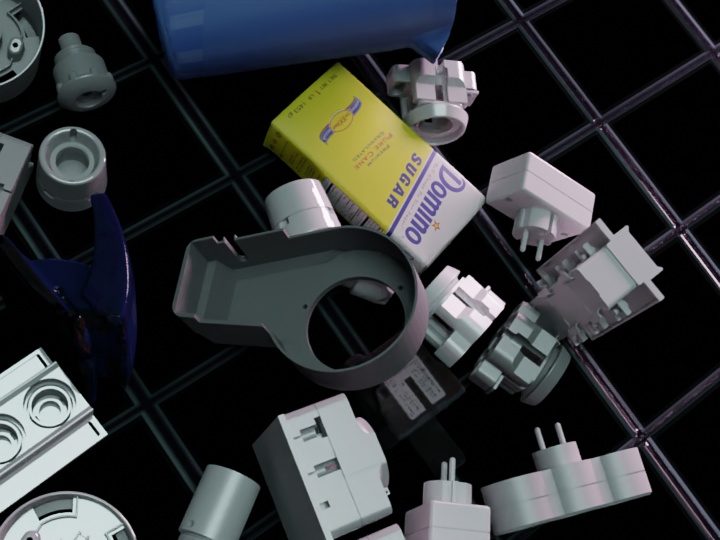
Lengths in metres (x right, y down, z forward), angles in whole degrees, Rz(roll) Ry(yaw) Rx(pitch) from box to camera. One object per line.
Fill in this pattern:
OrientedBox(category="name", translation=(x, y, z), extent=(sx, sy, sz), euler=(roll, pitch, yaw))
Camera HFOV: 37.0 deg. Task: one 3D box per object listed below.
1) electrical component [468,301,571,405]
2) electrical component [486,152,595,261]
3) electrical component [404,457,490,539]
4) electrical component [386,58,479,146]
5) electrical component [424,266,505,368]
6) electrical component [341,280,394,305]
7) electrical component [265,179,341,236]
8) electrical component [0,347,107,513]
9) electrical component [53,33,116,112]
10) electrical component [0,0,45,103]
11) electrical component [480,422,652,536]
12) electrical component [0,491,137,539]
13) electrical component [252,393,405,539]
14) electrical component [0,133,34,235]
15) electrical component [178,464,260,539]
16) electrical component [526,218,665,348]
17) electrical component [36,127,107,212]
OrientedBox(category="electrical component", translation=(0.134, 0.074, 0.881), extent=(0.057, 0.058, 0.078), euler=(36, 69, 1))
OrientedBox(category="electrical component", translation=(0.152, -0.045, 0.922), extent=(0.083, 0.047, 0.075), euler=(28, 63, -29))
OrientedBox(category="electrical component", translation=(0.066, 0.182, 0.817), extent=(0.047, 0.065, 0.076), euler=(9, 68, -13))
OrientedBox(category="electrical component", translation=(0.065, -0.146, 0.943), extent=(0.078, 0.058, 0.057), euler=(3, 67, -15))
OrientedBox(category="electrical component", translation=(0.075, 0.034, 0.878), extent=(0.057, 0.058, 0.078), euler=(43, 49, 4))
OrientedBox(category="electrical component", translation=(0.000, 0.000, 0.878), extent=(0.062, 0.043, 0.043), euler=(20, 66, -7))
OrientedBox(category="electrical component", translation=(-0.047, -0.042, 0.875), extent=(0.055, 0.055, 0.047), euler=(-14, 71, -20))
OrientedBox(category="electrical component", translation=(-0.251, 0.123, 0.750), extent=(0.121, 0.063, 0.078), euler=(-36, 83, -24))
OrientedBox(category="electrical component", translation=(-0.229, -0.163, 0.874), extent=(0.048, 0.048, 0.062), euler=(-15, 68, -20))
OrientedBox(category="electrical component", translation=(-0.300, -0.183, 0.849), extent=(0.099, 0.064, 0.099), euler=(5, 69, -14))
OrientedBox(category="electrical component", translation=(0.160, 0.159, 0.860), extent=(0.138, 0.052, 0.073), euler=(-10, 73, -19))
OrientedBox(category="electrical component", translation=(-0.201, 0.202, 0.734), extent=(0.099, 0.064, 0.099), euler=(5, 69, -14))
OrientedBox(category="electrical component", translation=(-0.008, 0.192, 0.771), extent=(0.060, 0.105, 0.186), euler=(-18, 76, -21))
OrientedBox(category="electrical component", translation=(-0.291, -0.059, 0.813), extent=(0.056, 0.050, 0.089), euler=(20, 67, -9))
OrientedBox(category="electrical component", translation=(-0.108, 0.187, 0.778), extent=(0.043, 0.043, 0.081), euler=(25, 66, -6))
OrientedBox(category="electrical component", translation=(0.184, 0.018, 0.881), extent=(0.063, 0.121, 0.078), euler=(-35, 83, -22))
OrientedBox(category="electrical component", translation=(-0.225, -0.080, 0.841), extent=(0.055, 0.047, 0.055), euler=(5, 69, -14))
